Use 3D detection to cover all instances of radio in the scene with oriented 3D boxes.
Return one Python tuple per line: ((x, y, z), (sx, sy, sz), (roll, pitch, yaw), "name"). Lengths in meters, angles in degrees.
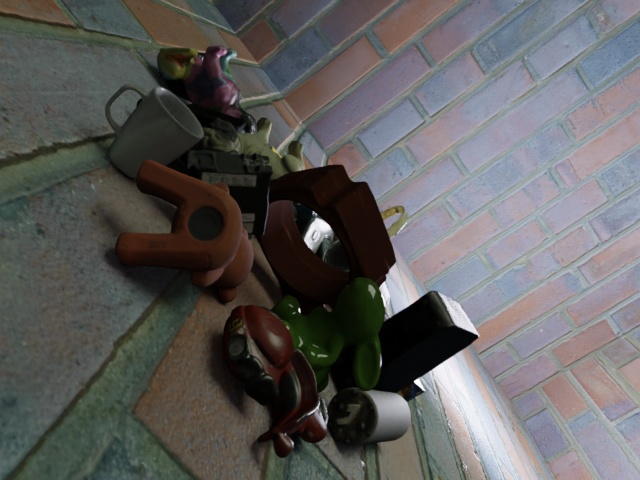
((0.134, 0.182, 0.882), (0.131, 0.229, 0.073), (32, 24, -51), "radio")

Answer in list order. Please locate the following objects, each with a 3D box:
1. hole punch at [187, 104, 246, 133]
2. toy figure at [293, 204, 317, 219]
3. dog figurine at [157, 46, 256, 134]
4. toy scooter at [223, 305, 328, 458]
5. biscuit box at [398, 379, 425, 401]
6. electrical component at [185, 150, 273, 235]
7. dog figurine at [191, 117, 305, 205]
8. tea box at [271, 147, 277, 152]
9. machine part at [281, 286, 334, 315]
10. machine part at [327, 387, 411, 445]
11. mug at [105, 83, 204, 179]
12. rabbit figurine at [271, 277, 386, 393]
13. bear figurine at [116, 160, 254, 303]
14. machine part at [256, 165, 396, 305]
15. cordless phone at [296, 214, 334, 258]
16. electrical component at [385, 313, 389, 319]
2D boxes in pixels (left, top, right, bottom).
((-0.209, -0.194, 0.994), (0.116, 0.092, 0.142), (21, 20, -7), "hole punch")
((-0.078, -0.086, 1.129), (0.155, 0.064, 0.058), (18, 19, 15), "toy figure")
((-0.229, -0.278, 1.095), (0.108, 0.192, 0.219), (-78, 165, -79), "dog figurine")
((-0.052, 0.161, 0.589), (0.183, 0.075, 0.135), (58, 12, -5), "toy scooter")
((0.134, 0.259, 1.077), (0.202, 0.059, 0.063), (44, 15, -40), "biscuit box")
((-0.130, -0.053, 0.736), (0.115, 0.134, 0.058), (4, 36, -15), "electrical component")
((-0.111, -0.113, 0.863), (0.172, 0.121, 0.190), (37, 22, 6), "dog figurine")
((-0.108, -0.144, 1.249), (0.098, 0.068, 0.170), (49, 12, -22), "tea box")
((0.001, 0.115, 0.970), (0.179, 0.056, 0.179), (53, 11, -14), "machine part")
((0.076, 0.262, 0.798), (0.079, 0.079, 0.243), (60, 12, 27), "machine part")
((-0.220, -0.133, 0.672), (0.109, 0.107, 0.081), (39, 17, -38), "mug")
((0.021, 0.129, 0.718), (0.159, 0.170, 0.121), (53, 13, -4), "rabbit figurine")
((-0.143, 0.001, 0.633), (0.132, 0.120, 0.196), (12, -14, -4), "bear figurine")
((-0.002, -0.002, 0.806), (0.087, 0.201, 0.201), (-40, 116, -38), "machine part")
((-0.011, 0.050, 1.087), (0.146, 0.089, 0.184), (27, 49, -67), "cordless phone")
((0.102, 0.169, 1.172), (0.119, 0.075, 0.048), (47, 13, -50), "electrical component")
